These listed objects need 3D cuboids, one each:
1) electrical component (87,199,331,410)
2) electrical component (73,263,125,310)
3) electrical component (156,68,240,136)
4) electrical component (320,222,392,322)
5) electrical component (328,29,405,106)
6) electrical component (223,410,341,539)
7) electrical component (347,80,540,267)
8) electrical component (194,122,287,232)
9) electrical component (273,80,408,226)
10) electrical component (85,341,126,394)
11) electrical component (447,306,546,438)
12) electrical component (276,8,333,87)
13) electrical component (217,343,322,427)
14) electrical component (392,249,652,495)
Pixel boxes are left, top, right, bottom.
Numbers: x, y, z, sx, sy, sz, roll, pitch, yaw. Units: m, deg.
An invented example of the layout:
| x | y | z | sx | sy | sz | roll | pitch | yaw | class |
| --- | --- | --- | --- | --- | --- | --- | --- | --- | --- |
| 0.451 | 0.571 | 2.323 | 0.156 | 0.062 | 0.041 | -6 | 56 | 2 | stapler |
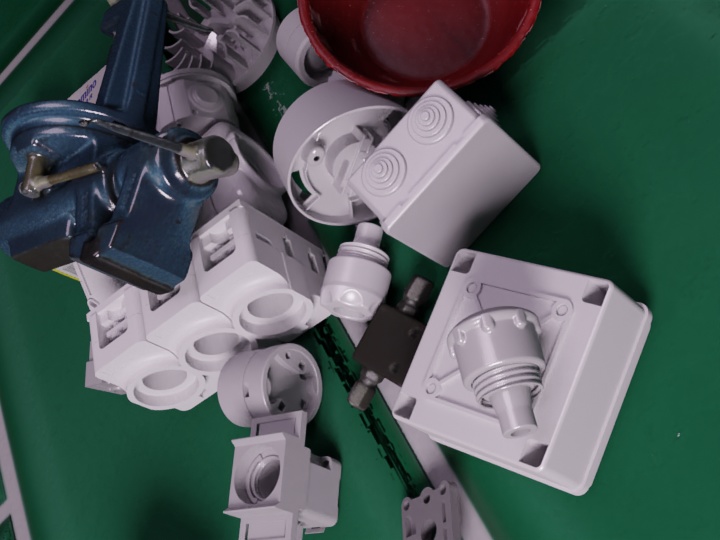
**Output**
| x | y | z | sx | sy | sz | roll | pitch | yaw | class |
| --- | --- | --- | --- | --- | --- | --- | --- | --- | --- |
| -0.103 | 0.032 | 0.743 | 0.150 | 0.089 | 0.061 | -34 | 50 | 22 | electrical component |
| -0.176 | -0.011 | 0.829 | 0.096 | 0.061 | 0.061 | -10 | 18 | 27 | electrical component |
| -0.135 | -0.118 | 0.857 | 0.080 | 0.080 | 0.051 | -32 | 56 | 24 | electrical component |
| 0.000 | 0.000 | 0.706 | 0.043 | 0.043 | 0.062 | -2 | 65 | 39 | electrical component |
| 0.007 | -0.147 | 0.776 | 0.066 | 0.048 | 0.055 | -1 | 75 | 40 | electrical component |
| -0.045 | 0.132 | 0.661 | 0.042 | 0.064 | 0.081 | -13 | 60 | 34 | electrical component |
| 0.051 | -0.058 | 0.656 | 0.099 | 0.100 | 0.048 | -48 | 59 | 10 | electrical component |
| -0.095 | -0.063 | 0.811 | 0.059 | 0.054 | 0.095 | -39 | 48 | 18 | electrical component |
| -0.007 | -0.076 | 0.715 | 0.099 | 0.099 | 0.064 | -48 | 40 | 9 | electrical component |
| -0.181 | 0.062 | 0.825 | 0.066 | 0.048 | 0.055 | -15 | 66 | 34 | electrical component |
| 0.072 | 0.052 | 0.536 | 0.048 | 0.048 | 0.062 | -27 | 59 | 27 | electrical component |
| -0.011 | -0.210 | 0.818 | 0.138 | 0.052 | 0.073 | -46 | 46 | 10 | electrical component |
| -0.061 | 0.078 | 0.709 | 0.047 | 0.055 | 0.055 | -10 | 62 | 41 | electrical component |
| 0.089 | 0.053 | 0.594 | 0.109 | 0.056 | 0.108 | 14 | 78 | 44 | electrical component |
